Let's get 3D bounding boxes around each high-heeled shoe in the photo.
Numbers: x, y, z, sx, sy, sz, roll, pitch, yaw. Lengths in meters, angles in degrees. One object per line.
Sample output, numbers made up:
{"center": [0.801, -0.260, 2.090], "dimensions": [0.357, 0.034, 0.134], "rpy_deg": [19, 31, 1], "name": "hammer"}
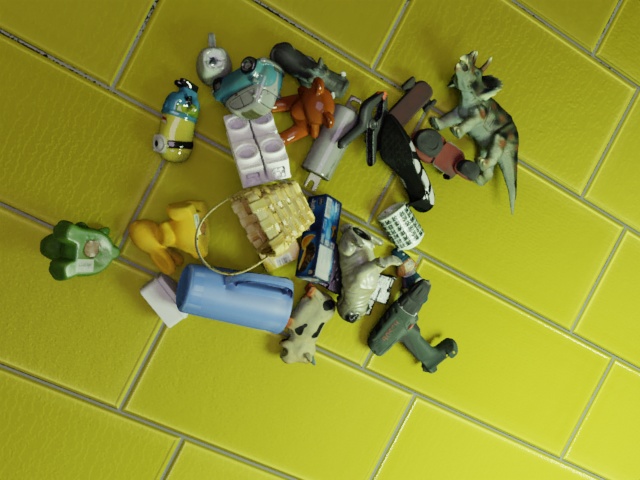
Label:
{"center": [0.222, -0.182, 1.286], "dimensions": [0.145, 0.086, 0.248], "rpy_deg": [-23, 105, -51], "name": "high-heeled shoe"}

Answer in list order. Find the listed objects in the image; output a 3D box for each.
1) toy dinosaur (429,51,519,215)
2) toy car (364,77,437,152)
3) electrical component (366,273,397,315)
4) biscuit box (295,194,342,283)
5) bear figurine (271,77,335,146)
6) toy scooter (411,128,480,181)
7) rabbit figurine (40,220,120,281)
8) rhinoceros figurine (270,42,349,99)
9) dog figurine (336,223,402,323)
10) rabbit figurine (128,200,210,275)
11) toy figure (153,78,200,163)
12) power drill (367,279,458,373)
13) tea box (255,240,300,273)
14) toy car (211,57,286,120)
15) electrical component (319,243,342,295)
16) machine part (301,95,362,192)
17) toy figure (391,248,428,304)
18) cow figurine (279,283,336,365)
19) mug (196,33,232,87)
{"center": [0.416, -0.270, 1.317], "dimensions": [0.192, 0.131, 0.404], "rpy_deg": [-42, 109, -3], "name": "toy dinosaur"}
{"center": [0.189, -0.297, 1.292], "dimensions": [0.089, 0.053, 0.202], "rpy_deg": [42, 97, -9], "name": "toy car"}
{"center": [0.135, 0.132, 1.341], "dimensions": [0.075, 0.048, 0.119], "rpy_deg": [24, 90, -13], "name": "electrical component"}
{"center": [-0.003, -0.004, 1.250], "dimensions": [0.059, 0.063, 0.202], "rpy_deg": [26, 66, -45], "name": "biscuit box"}
{"center": [-0.038, -0.277, 1.174], "dimensions": [0.132, 0.196, 0.120], "rpy_deg": [-19, 101, -3], "name": "bear figurine"}
{"center": [0.298, -0.197, 1.303], "dimensions": [0.184, 0.135, 0.075], "rpy_deg": [36, 93, 6], "name": "toy scooter"}
{"center": [-0.523, 0.009, 1.153], "dimensions": [0.159, 0.170, 0.121], "rpy_deg": [-11, 104, -52], "name": "rabbit figurine"}
{"center": [-0.022, -0.384, 1.214], "dimensions": [0.190, 0.112, 0.073], "rpy_deg": [29, 88, -5], "name": "rhinoceros figurine"}
{"center": [0.071, 0.078, 1.249], "dimensions": [0.121, 0.172, 0.190], "rpy_deg": [8, 126, -48], "name": "dog figurine"}
{"center": [-0.341, -0.009, 1.211], "dimensions": [0.173, 0.122, 0.162], "rpy_deg": [-5, 108, 3], "name": "rabbit figurine"}
{"center": [-0.311, -0.259, 1.187], "dimensions": [0.089, 0.082, 0.180], "rpy_deg": [19, 90, -11], "name": "toy figure"}
{"center": [0.247, 0.227, 1.336], "dimensions": [0.207, 0.086, 0.232], "rpy_deg": [37, 107, -23], "name": "power drill"}
{"center": [-0.118, -0.021, 1.260], "dimensions": [0.098, 0.068, 0.169], "rpy_deg": [-23, 100, -8], "name": "tea box"}
{"center": [-0.150, -0.311, 1.147], "dimensions": [0.162, 0.109, 0.103], "rpy_deg": [-21, 72, 23], "name": "toy car"}
{"center": [0.048, 0.073, 1.311], "dimensions": [0.134, 0.058, 0.115], "rpy_deg": [28, 93, -14], "name": "electrical component"}
{"center": [0.026, -0.228, 1.259], "dimensions": [0.079, 0.079, 0.243], "rpy_deg": [27, 92, -13], "name": "machine part"}
{"center": [0.225, 0.089, 1.349], "dimensions": [0.058, 0.064, 0.154], "rpy_deg": [-18, 105, 28], "name": "toy figure"}
{"center": [-0.031, 0.214, 1.302], "dimensions": [0.127, 0.085, 0.195], "rpy_deg": [36, 88, -7], "name": "cow figurine"}
{"center": [-0.229, -0.395, 1.172], "dimensions": [0.081, 0.107, 0.109], "rpy_deg": [0, 99, -13], "name": "mug"}
